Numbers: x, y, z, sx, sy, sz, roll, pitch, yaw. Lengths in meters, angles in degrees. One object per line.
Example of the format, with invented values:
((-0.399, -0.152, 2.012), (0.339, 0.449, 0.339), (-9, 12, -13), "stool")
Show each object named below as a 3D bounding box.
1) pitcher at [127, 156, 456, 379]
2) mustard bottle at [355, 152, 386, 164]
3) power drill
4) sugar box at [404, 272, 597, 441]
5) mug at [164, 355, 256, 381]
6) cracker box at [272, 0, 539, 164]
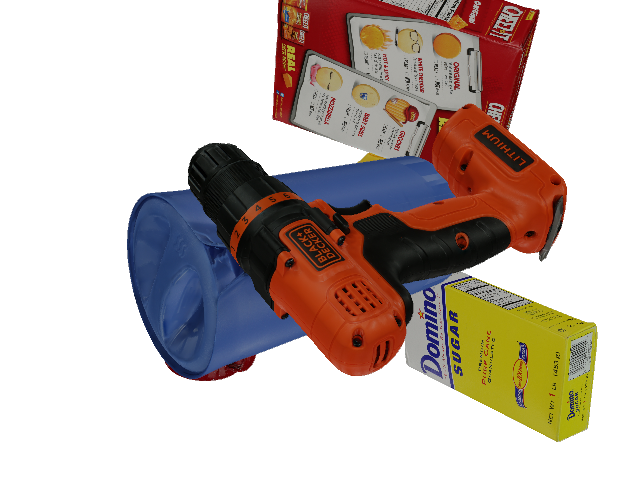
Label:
((-0.019, 0.010, 0.813), (0.242, 0.145, 0.149), (-14, 39, -32), "pitcher")
((0.070, -0.037, 1.213), (0.096, 0.192, 0.058), (-1, 17, -14), "mustard bottle")
((0.035, -0.019, 0.633), (0.187, 0.057, 0.185), (-24, 53, -25), "power drill")
((0.144, 0.089, 0.890), (0.048, 0.093, 0.176), (-14, 23, -39), "sugar box")
((-0.102, 0.086, 1.027), (0.117, 0.081, 0.093), (25, 32, 37), "mug")
((0.068, -0.153, 0.941), (0.214, 0.072, 0.164), (20, -41, 12), "cracker box")
